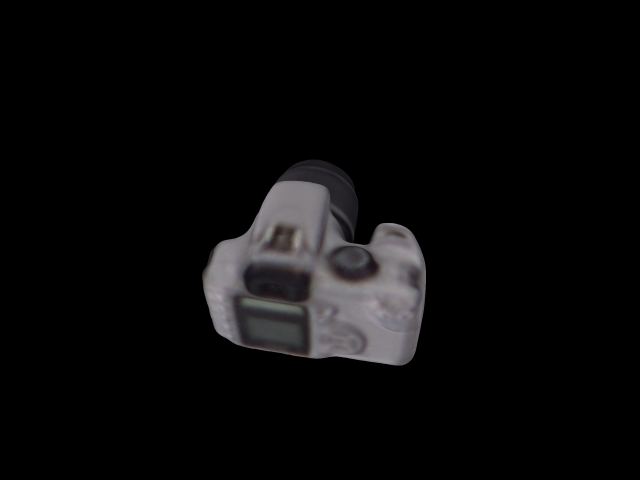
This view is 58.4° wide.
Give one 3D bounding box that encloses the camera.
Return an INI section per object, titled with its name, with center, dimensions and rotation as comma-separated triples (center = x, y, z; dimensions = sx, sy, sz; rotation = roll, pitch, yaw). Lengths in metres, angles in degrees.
[camera]
center = 0.004, 0.001, 0.400
dimensions = 0.143, 0.101, 0.137
rotation = 7, 47, 7
